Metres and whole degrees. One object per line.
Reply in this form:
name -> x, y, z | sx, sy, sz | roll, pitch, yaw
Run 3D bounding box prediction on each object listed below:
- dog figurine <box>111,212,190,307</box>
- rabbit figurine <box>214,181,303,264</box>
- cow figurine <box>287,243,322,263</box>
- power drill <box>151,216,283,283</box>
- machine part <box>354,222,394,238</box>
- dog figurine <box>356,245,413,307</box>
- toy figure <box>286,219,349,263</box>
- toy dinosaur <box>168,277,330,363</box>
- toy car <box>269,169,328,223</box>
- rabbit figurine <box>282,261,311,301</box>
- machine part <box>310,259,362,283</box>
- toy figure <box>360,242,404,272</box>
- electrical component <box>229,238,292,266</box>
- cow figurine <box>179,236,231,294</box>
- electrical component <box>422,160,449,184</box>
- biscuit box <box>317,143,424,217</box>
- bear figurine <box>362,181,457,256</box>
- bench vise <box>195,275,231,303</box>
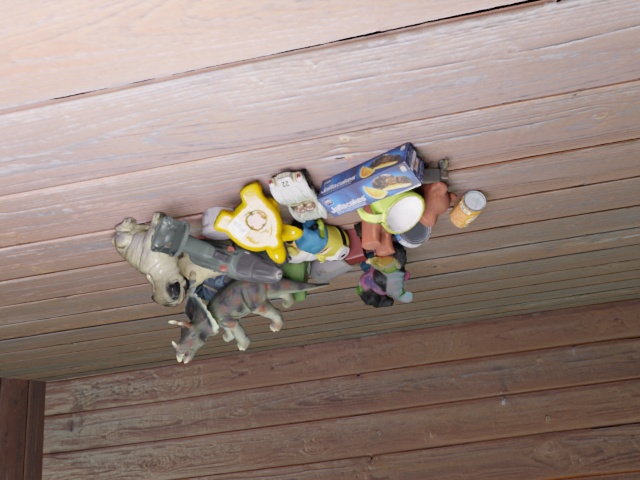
dog figurine -> -0.367, 0.055, 1.141 | 0.172, 0.190, 0.121 | -15, 160, 27
rabbit figurine -> -0.116, -0.035, 1.079 | 0.162, 0.122, 0.173 | 33, 178, -8
cow figurine -> -0.030, 0.028, 1.373 | 0.167, 0.068, 0.098 | 3, 159, -28
power drill -> -0.210, 0.023, 1.058 | 0.232, 0.086, 0.207 | 12, 175, 41
machine part -> 0.151, -0.024, 1.341 | 0.139, 0.039, 0.084 | 4, 167, -35
dog figurine -> 0.159, 0.084, 1.452 | 0.192, 0.108, 0.219 | -14, 140, 25
toy figure -> 0.000, -0.005, 1.274 | 0.180, 0.089, 0.082 | 22, 160, -40
toy dinosaur -> -0.190, 0.154, 1.350 | 0.405, 0.131, 0.192 | -35, 121, -3
toy car -> -0.038, -0.084, 1.060 | 0.074, 0.056, 0.201 | -11, 161, 13
rabbit figurine -> -0.120, 0.089, 1.458 | 0.170, 0.121, 0.159 | 5, 159, 10
machine part -> 0.043, 0.063, 1.491 | 0.079, 0.079, 0.243 | 5, 158, -33
toy figure -> 0.183, 0.050, 1.542 | 0.154, 0.057, 0.064 | -28, -170, 43
electrical component -> -0.137, 0.013, 1.215 | 0.115, 0.058, 0.134 | -28, 131, -7
cow figurine -> -0.257, 0.055, 1.280 | 0.195, 0.127, 0.085 | -5, 159, -14
electrical component -> 0.202, -0.132, 1.036 | 0.102, 0.045, 0.078 | -2, -176, -8
biscuit box -> 0.092, -0.107, 1.004 | 0.203, 0.063, 0.059 | -21, 127, 35
bear figurine -> 0.193, -0.047, 1.150 | 0.196, 0.132, 0.120 | -9, 164, 24
bench vise -> -0.301, 0.123, 1.469 | 0.223, 0.129, 0.240 | 12, 154, -23
